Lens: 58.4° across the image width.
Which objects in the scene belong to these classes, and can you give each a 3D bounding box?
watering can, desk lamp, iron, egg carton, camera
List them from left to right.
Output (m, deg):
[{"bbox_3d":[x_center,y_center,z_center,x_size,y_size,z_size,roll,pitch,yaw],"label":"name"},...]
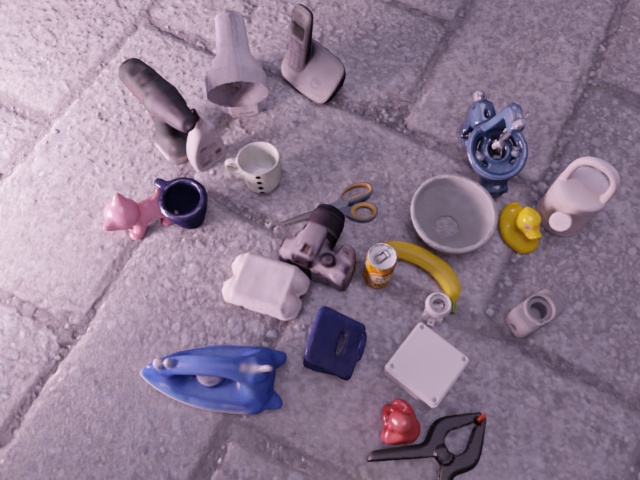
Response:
[{"bbox_3d":[-0.188,0.220,0.954,0.258,0.141,0.118,3,66,0],"label":"iron"},{"bbox_3d":[-0.169,-0.340,1.161,0.118,0.213,0.203,-7,66,-4],"label":"desk lamp"},{"bbox_3d":[-0.098,0.085,1.054,0.150,0.069,0.107,16,67,6],"label":"egg carton"},{"bbox_3d":[0.010,0.004,1.075,0.143,0.101,0.137,23,68,9],"label":"camera"},{"bbox_3d":[0.486,-0.083,1.072,0.101,0.194,0.173,16,67,6],"label":"watering can"}]

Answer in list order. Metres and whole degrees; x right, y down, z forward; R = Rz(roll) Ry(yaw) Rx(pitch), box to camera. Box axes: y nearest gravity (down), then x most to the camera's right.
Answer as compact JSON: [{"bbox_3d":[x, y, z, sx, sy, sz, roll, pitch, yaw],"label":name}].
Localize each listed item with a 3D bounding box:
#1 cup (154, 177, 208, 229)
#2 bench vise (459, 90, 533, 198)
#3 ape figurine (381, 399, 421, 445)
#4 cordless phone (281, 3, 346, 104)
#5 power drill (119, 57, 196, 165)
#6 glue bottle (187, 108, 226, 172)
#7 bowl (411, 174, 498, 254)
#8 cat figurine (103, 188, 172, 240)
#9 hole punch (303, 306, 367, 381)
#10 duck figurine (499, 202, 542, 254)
[{"bbox_3d":[-0.266,-0.067,1.104,0.117,0.095,0.092,34,70,13],"label":"cup"},{"bbox_3d":[0.330,-0.213,1.112,0.121,0.220,0.207,-24,69,-11],"label":"bench vise"},{"bbox_3d":[0.133,0.305,0.950,0.076,0.092,0.078,38,71,15],"label":"ape figurine"},{"bbox_3d":[-0.013,-0.391,1.202,0.147,0.185,0.094,39,71,15],"label":"cordless phone"},{"bbox_3d":[-0.299,-0.242,1.118,0.076,0.208,0.229,-39,72,-16],"label":"power drill"},{"bbox_3d":[-0.231,-0.202,1.121,0.078,0.173,0.037,-36,71,-15],"label":"glue bottle"},{"bbox_3d":[0.254,-0.039,1.114,0.167,0.075,0.167,1,66,-1],"label":"bowl"},{"bbox_3d":[-0.350,-0.056,1.085,0.128,0.118,0.067,-31,70,-13],"label":"cat figurine"},{"bbox_3d":[0.028,0.181,1.003,0.101,0.091,0.109,16,67,6],"label":"hole punch"},{"bbox_3d":[0.395,-0.034,1.108,0.077,0.086,0.104,-15,67,-7],"label":"duck figurine"}]
